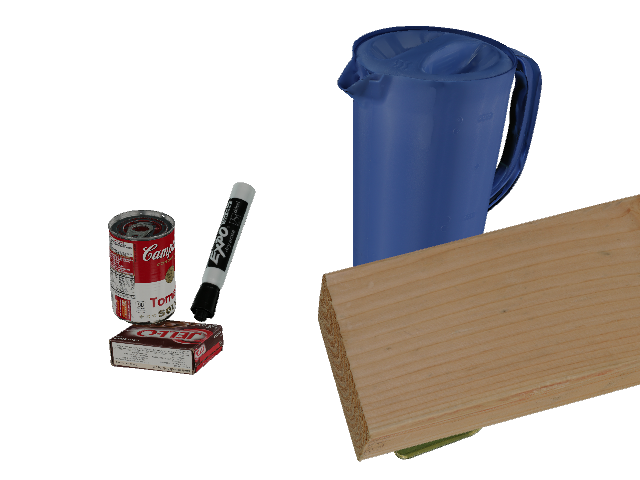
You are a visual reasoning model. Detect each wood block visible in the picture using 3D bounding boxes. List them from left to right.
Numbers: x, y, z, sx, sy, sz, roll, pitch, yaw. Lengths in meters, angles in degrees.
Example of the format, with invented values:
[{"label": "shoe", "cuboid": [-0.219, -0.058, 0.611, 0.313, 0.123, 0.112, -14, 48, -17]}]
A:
[{"label": "wood block", "cuboid": [0.110, 0.047, 0.593, 0.206, 0.091, 0.090, -14, -19, -7]}]

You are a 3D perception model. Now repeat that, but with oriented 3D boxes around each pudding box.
[{"label": "pudding box", "cuboid": [-0.186, 0.127, 1.297, 0.114, 0.039, 0.090, 2, 13, 17]}]

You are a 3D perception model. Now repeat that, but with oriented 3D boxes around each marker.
[{"label": "marker", "cuboid": [-0.077, 0.009, 0.841, 0.020, 0.121, 0.020, 13, -28, 7]}]

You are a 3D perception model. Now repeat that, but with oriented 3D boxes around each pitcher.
[{"label": "pitcher", "cuboid": [0.097, -0.055, 0.919, 0.149, 0.243, 0.144, 11, 31, 15]}]

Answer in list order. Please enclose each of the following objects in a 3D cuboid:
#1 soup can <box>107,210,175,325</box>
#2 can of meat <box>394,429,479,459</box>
[{"label": "soup can", "cuboid": [-0.185, 0.028, 1.111, 0.068, 0.102, 0.068, 2, 26, -1]}, {"label": "can of meat", "cuboid": [0.087, 0.137, 0.951, 0.101, 0.057, 0.084, -14, 35, -27]}]
